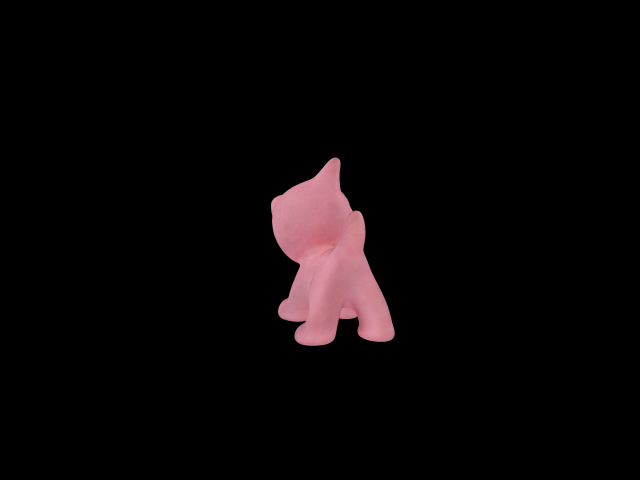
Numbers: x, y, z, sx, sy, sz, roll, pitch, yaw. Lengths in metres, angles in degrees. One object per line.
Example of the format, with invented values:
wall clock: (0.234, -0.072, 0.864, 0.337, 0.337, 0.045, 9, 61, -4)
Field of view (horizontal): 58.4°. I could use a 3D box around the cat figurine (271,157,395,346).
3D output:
cat figurine: (0.004, 0.001, 0.400, 0.067, 0.118, 0.127, -2, 7, -17)
